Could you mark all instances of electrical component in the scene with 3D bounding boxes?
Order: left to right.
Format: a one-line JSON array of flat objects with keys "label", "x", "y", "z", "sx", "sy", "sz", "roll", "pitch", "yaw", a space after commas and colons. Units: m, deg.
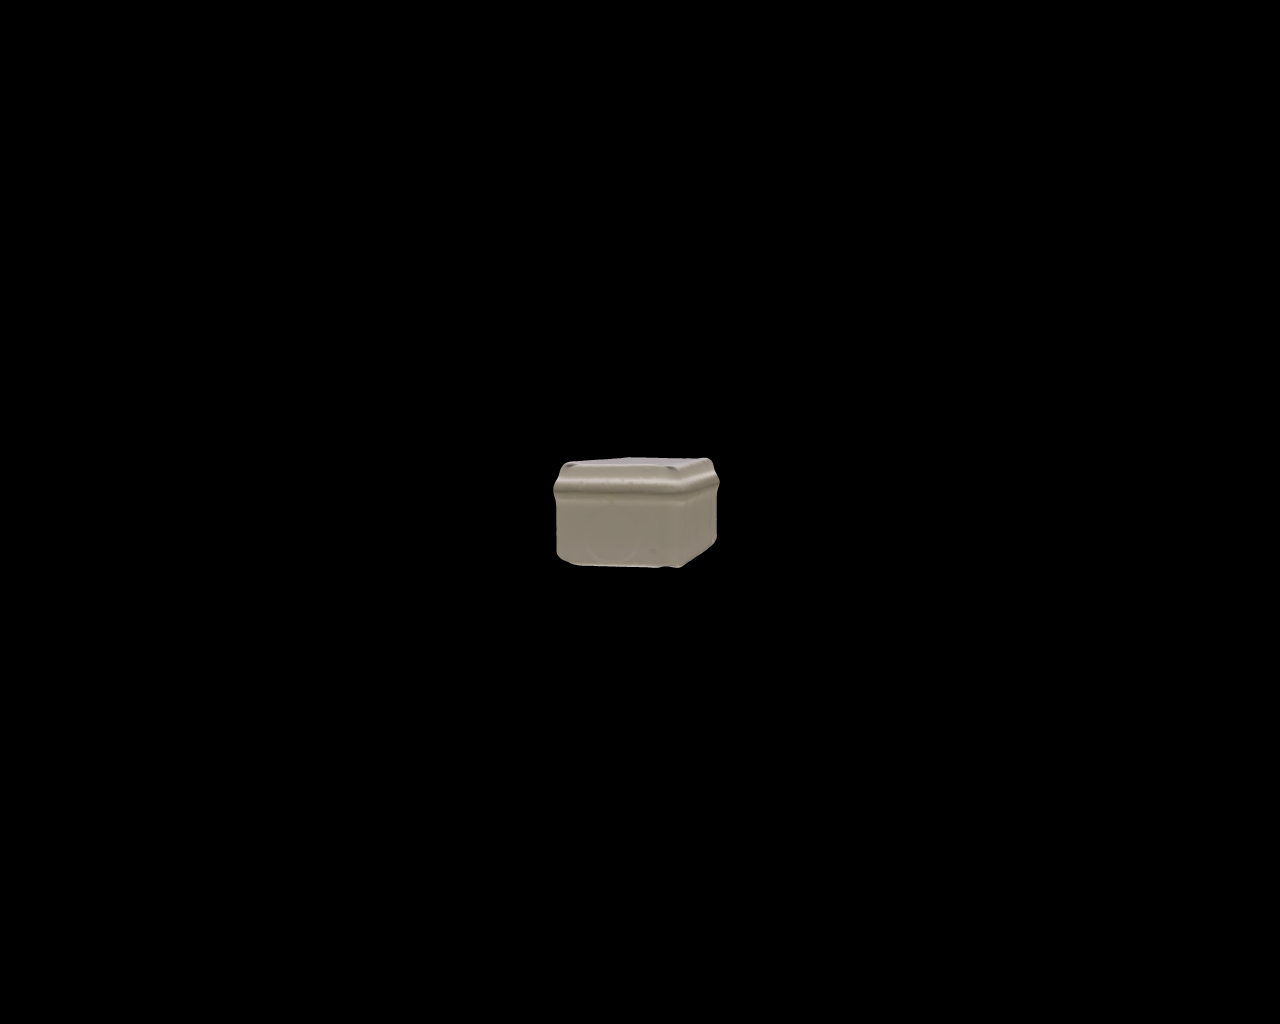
[{"label": "electrical component", "x": 0.001, "y": -0.003, "z": 0.650, "sx": 0.078, "sy": 0.057, "sz": 0.113, "roll": 1, "pitch": 5, "yaw": 15}]
